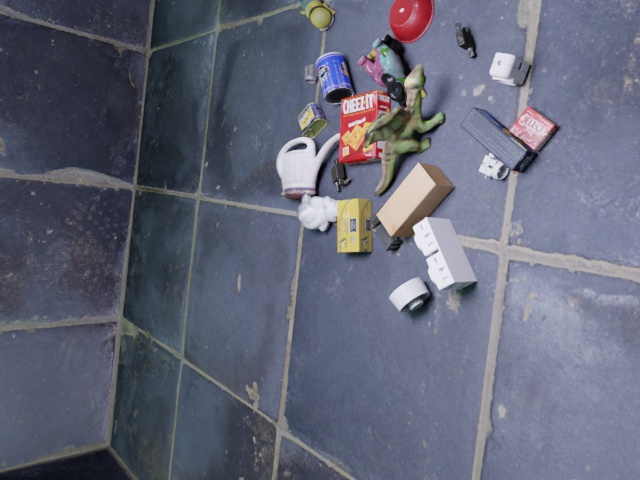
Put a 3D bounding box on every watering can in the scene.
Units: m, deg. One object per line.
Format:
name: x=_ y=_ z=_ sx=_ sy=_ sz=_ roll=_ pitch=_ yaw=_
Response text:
watering can: x=-0.046 y=-0.256 z=1.809 sx=0.347 sy=0.104 sz=0.225 roll=-2 pitch=86 yaw=49

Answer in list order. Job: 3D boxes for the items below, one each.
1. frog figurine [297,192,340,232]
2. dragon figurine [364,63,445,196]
frog figurine: x=0.005 y=-0.087 z=1.735 sx=0.160 sy=0.124 sz=0.134 roll=18 pitch=134 yaw=39
dragon figurine: x=0.201 y=-0.292 z=1.442 sx=0.124 sy=0.243 sz=0.404 roll=45 pitch=117 yaw=34
